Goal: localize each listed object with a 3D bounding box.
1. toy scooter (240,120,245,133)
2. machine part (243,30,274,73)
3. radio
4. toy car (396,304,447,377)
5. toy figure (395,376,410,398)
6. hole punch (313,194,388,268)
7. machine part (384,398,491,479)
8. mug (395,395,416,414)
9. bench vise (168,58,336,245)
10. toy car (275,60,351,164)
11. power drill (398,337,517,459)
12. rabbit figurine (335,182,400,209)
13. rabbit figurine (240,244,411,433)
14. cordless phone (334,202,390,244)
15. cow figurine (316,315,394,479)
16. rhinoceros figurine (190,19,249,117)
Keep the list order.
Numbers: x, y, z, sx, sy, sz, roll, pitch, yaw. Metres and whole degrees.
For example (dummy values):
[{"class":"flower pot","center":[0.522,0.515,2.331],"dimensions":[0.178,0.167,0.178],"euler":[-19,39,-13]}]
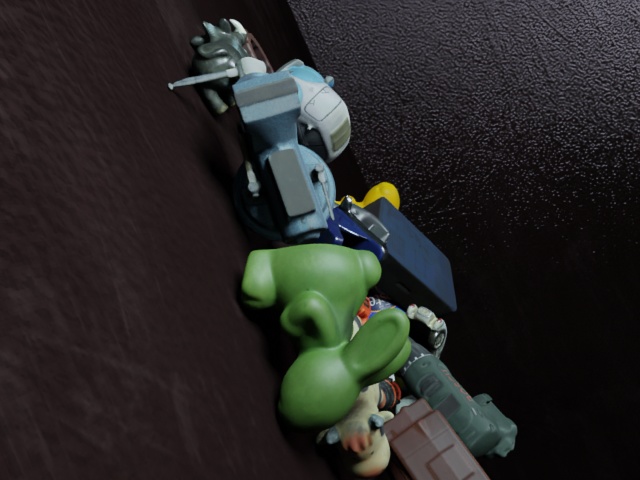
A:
[{"class":"toy scooter","center":[-0.045,-0.157,0.842],"dimensions":[0.184,0.075,0.135],"euler":[-35,125,-40]},{"class":"machine part","center":[-0.108,-0.270,0.923],"dimensions":[0.179,0.056,0.179],"euler":[62,11,-21]},{"class":"radio","center":[0.148,0.037,0.952],"dimensions":[0.229,0.073,0.131],"euler":[40,37,-31]},{"class":"toy car","center":[0.178,0.196,0.945],"dimensions":[0.074,0.056,0.201],"euler":[27,-46,34]},{"class":"toy figure","center":[0.168,0.266,1.069],"dimensions":[0.089,0.082,0.180],"euler":[-83,151,-74]},{"class":"hole punch","center":[0.005,0.020,0.686],"dimensions":[0.092,0.142,0.116],"euler":[5,30,-41]},{"class":"machine part","center":[0.161,0.329,0.712],"dimensions":[0.201,0.087,0.201],"euler":[53,-11,33]},{"class":"mug","center":[0.185,0.343,0.992],"dimensions":[0.109,0.081,0.107],"euler":[58,5,-18]},{"class":"bench vise","center":[-0.058,-0.088,0.641],"dimensions":[0.223,0.129,0.240],"euler":[59,-11,8]},{"class":"toy car","center":[-0.011,-0.157,0.741],"dimensions":[0.103,0.109,0.161],"euler":[22,-33,37]},{"class":"power drill","center":[0.207,0.243,0.832],"dimensions":[0.207,0.086,0.232],"euler":[47,2,-37]},{"class":"rabbit figurine","center":[0.079,-0.039,1.033],"dimensions":[0.162,0.173,0.122],"euler":[55,11,-31]},{"class":"rabbit figurine","center":[0.009,0.100,0.527],"dimensions":[0.121,0.159,0.170],"euler":[67,20,-63]},{"class":"cordless phone","center":[-0.002,-0.002,0.797],"dimensions":[0.184,0.146,0.088],"euler":[30,-6,3]},{"class":"cow figurine","center":[0.033,0.167,0.612],"dimensions":[0.127,0.085,0.195],"euler":[59,14,-63]},{"class":"rhinoceros figurine","center":[-0.130,-0.240,0.728],"dimensions":[0.112,0.073,0.190],"euler":[50,19,-23]}]
